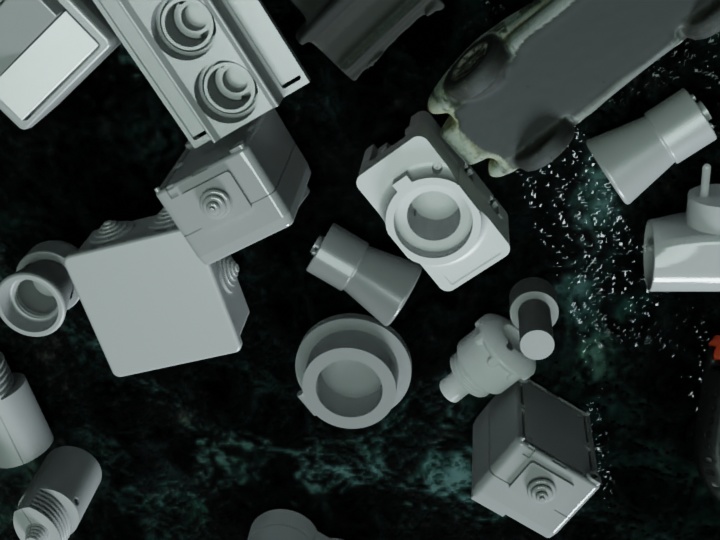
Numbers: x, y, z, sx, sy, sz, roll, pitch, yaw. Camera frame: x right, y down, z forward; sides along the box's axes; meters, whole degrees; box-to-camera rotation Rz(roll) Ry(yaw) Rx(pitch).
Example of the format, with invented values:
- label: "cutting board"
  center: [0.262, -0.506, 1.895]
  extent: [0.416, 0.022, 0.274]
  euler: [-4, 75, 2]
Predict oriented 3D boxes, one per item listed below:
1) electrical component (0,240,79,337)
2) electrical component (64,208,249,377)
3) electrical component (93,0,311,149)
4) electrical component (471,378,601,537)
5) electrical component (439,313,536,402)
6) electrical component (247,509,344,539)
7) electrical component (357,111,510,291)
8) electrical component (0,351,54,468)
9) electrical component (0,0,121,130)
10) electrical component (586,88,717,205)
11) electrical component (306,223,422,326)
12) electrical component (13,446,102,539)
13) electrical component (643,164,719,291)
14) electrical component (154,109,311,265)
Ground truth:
- label: "electrical component"
  center: [-0.201, 0.010, 0.686]
  extent: [0.045, 0.055, 0.045]
  euler: [2, 116, 5]
- label: "electrical component"
  center: [-0.125, 0.011, 0.682]
  extent: [0.100, 0.048, 0.099]
  euler: [-13, 114, 12]
- label: "electrical component"
  center: [-0.091, -0.141, 0.596]
  extent: [0.079, 0.063, 0.121]
  euler: [-27, 110, 18]
- label: "electrical component"
  center: [0.108, 0.122, 0.683]
  extent: [0.062, 0.096, 0.061]
  euler: [31, 116, -9]
- label: "electrical component"
  center: [0.078, 0.061, 0.687]
  extent: [0.048, 0.048, 0.062]
  euler: [40, 120, -13]
- label: "electrical component"
  center: [-0.023, 0.234, 0.765]
  extent: [0.138, 0.073, 0.052]
  euler: [31, 115, -9]
- label: "electrical component"
  center: [0.044, -0.039, 0.634]
  extent: [0.050, 0.055, 0.089]
  euler: [-34, 108, 20]
- label: "electrical component"
  center: [-0.247, 0.090, 0.737]
  extent: [0.043, 0.043, 0.081]
  euler: [-12, 114, 12]
- label: "electrical component"
  center: [-0.186, -0.127, 0.614]
  extent: [0.096, 0.061, 0.061]
  euler: [-38, 106, 21]
- label: "electrical component"
  center: [0.168, -0.073, 0.613]
  extent: [0.065, 0.044, 0.044]
  euler: [-33, 108, 15]
- label: "electrical component"
  center: [0.000, 0.000, 0.668]
  extent: [0.065, 0.044, 0.044]
  euler: [30, 115, -3]
- label: "electrical component"
  center: [-0.214, 0.164, 0.749]
  extent: [0.043, 0.081, 0.043]
  euler: [3, 116, 5]
- label: "electrical component"
  center: [0.209, -0.025, 0.629]
  extent: [0.077, 0.044, 0.079]
  euler: [0, 116, 6]
- label: "electrical component"
  center: [-0.070, -0.046, 0.621]
  extent: [0.062, 0.096, 0.061]
  euler: [-25, 112, 17]
